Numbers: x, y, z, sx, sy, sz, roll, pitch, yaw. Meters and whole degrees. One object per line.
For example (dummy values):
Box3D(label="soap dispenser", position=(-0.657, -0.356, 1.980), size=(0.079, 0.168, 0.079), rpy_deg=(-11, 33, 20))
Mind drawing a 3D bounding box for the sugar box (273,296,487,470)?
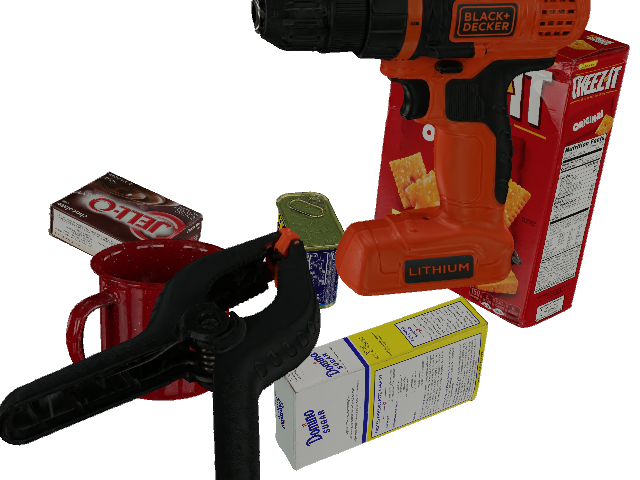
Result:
Box3D(label="sugar box", position=(0.048, 0.115, 0.871), size=(0.176, 0.093, 0.048), rpy_deg=(-15, 40, -20))

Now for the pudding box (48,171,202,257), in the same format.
Box3D(label="pudding box", position=(-0.181, -0.015, 0.992), size=(0.114, 0.039, 0.089), rpy_deg=(22, 31, 18))

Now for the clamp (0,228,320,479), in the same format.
Box3D(label="clamp", position=(-0.044, 0.056, 0.477), size=(0.120, 0.039, 0.171), rpy_deg=(29, 48, 22))

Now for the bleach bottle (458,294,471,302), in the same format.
Box3D(label="bleach bottle", position=(0.205, -0.056, 1.098), size=(0.103, 0.251, 0.068), rpy_deg=(9, 20, 15))

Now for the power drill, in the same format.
Box3D(label="power drill", position=(0.051, -0.062, 0.592), size=(0.184, 0.188, 0.057), rpy_deg=(-4, 30, -13))

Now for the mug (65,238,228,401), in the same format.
Box3D(label="mug", position=(-0.109, 0.053, 0.681), size=(0.093, 0.081, 0.117), rpy_deg=(18, 23, 40))

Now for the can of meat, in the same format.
Box3D(label="can of meat", position=(-0.014, 0.011, 1.117), size=(0.057, 0.084, 0.102), rpy_deg=(-5, 35, -15))

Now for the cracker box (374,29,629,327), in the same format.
Box3D(label="cracker box", position=(0.125, -0.063, 0.805), size=(0.071, 0.214, 0.164), rpy_deg=(-20, 37, -38))
